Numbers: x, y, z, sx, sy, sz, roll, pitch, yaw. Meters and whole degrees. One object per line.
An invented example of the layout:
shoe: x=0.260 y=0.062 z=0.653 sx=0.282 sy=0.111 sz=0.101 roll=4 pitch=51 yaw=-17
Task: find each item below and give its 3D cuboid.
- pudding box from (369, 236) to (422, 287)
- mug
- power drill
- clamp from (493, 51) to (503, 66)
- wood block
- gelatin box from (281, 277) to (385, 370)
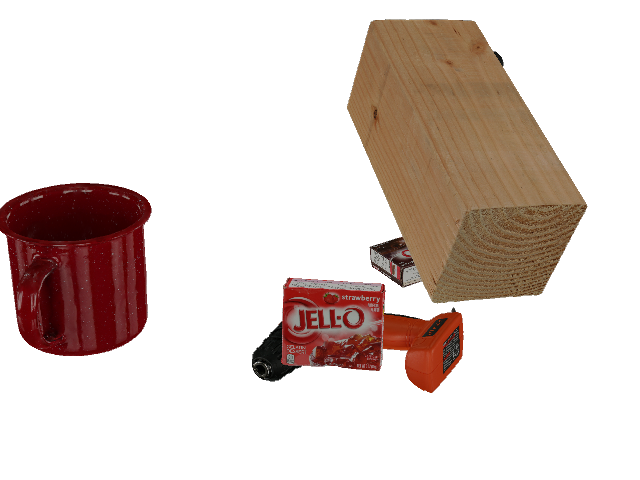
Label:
pudding box: x=0.145 y=0.025 z=1.612 sx=0.113 sy=0.039 sz=0.090 roll=-19 pitch=28 yaw=-24
mug: x=-0.153 y=0.024 z=0.655 sx=0.093 sy=0.081 sz=0.117 roll=6 pitch=25 yaw=9
power drill: x=0.042 y=0.107 z=1.115 sx=0.188 sy=0.057 sz=0.184 roll=9 pitch=25 yaw=27
clamp: x=0.121 y=-0.143 z=1.074 sx=0.120 sy=0.039 sz=0.171 roll=7 pitch=45 yaw=6
wood block: x=0.097 y=-0.063 z=0.771 sx=0.090 sy=0.206 sz=0.091 roll=-3 pitch=-43 yaw=-19
gelatin box: x=0.011 y=0.073 z=0.935 sx=0.089 sy=0.073 sz=0.030 roll=3 pitch=15 yaw=6
